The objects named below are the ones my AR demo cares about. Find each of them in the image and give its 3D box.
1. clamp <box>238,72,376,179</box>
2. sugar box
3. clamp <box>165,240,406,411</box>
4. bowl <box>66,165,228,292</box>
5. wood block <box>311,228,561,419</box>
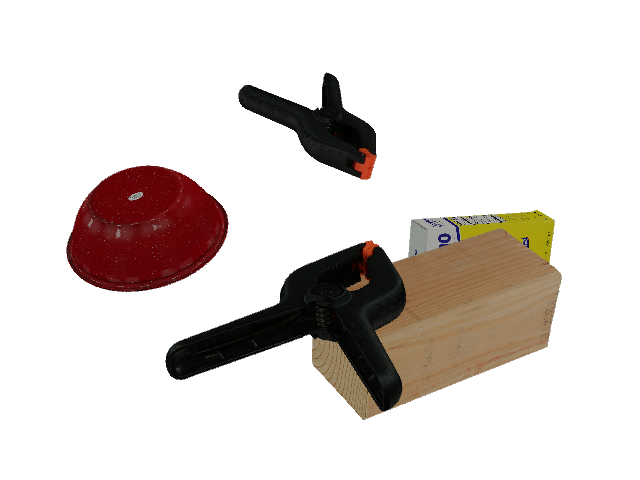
[{"bbox_3d":[-0.007,-0.120,1.092,0.120,0.039,0.172,-13,41,-21],"label":"clamp"},{"bbox_3d":[0.193,0.017,1.287,0.176,0.093,0.048,-6,21,-22],"label":"sugar box"},{"bbox_3d":[-0.005,0.054,0.768,0.165,0.036,0.209,3,25,15],"label":"clamp"},{"bbox_3d":[-0.173,-0.024,1.035,0.162,0.055,0.162,-5,41,4],"label":"bowl"},{"bbox_3d":[0.104,0.070,0.961,0.205,0.090,0.091,-16,38,-27],"label":"wood block"}]
